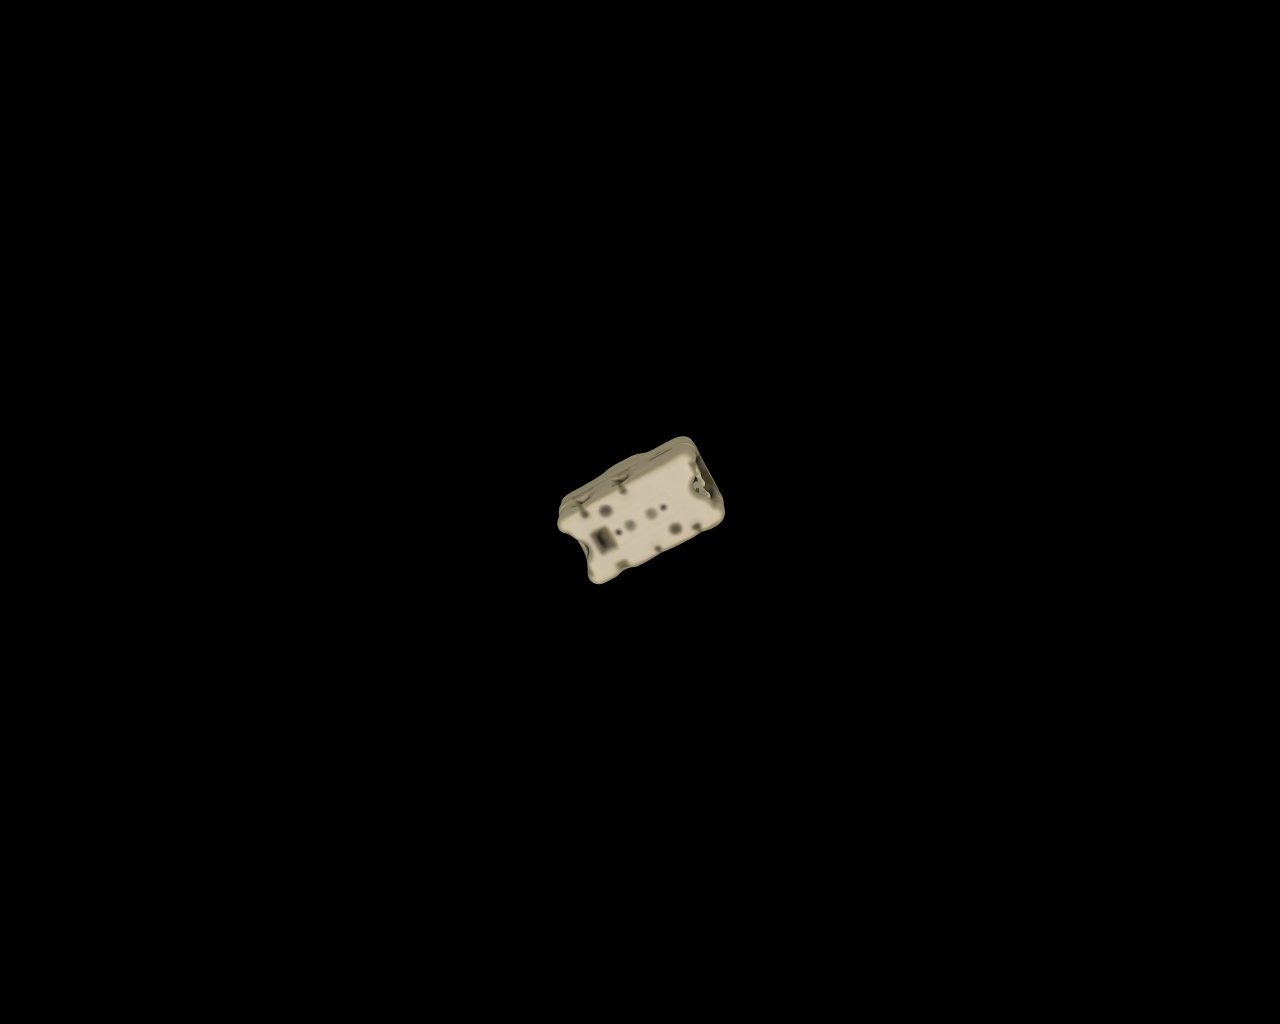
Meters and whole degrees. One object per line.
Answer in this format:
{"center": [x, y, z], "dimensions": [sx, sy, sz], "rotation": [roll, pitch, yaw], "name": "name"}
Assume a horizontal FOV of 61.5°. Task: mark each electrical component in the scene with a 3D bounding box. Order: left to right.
{"center": [0.001, -0.003, 0.650], "dimensions": [0.089, 0.050, 0.056], "rotation": [-27, 14, 7], "name": "electrical component"}
